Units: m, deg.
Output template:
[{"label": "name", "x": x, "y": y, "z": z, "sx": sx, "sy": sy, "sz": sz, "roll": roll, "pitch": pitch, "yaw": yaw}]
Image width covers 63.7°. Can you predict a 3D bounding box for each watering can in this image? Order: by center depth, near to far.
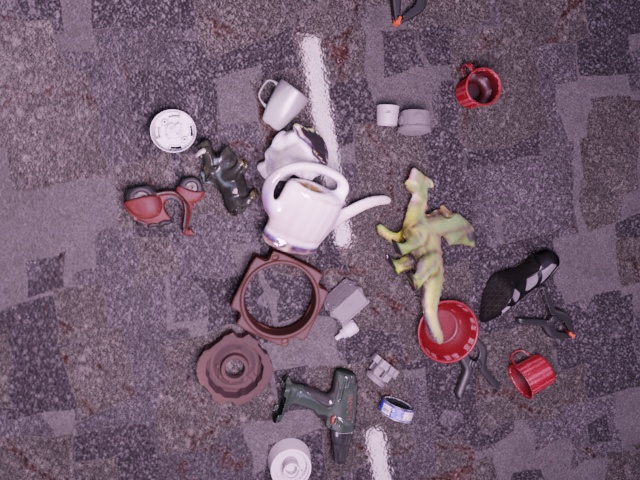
[{"label": "watering can", "x": 0.004, "y": -0.061, "z": 1.211, "sx": 0.346, "sy": 0.106, "sz": 0.221, "roll": 15, "pitch": 112, "yaw": -36}]

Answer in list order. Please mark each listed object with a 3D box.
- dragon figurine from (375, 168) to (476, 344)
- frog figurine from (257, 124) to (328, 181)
[{"label": "dragon figurine", "x": 0.290, "y": 0.021, "z": 1.272, "sx": 0.244, "sy": 0.121, "sz": 0.410, "roll": -26, "pitch": 92, "yaw": -16}, {"label": "frog figurine", "x": -0.063, "y": -0.192, "z": 1.225, "sx": 0.157, "sy": 0.125, "sz": 0.136, "roll": -35, "pitch": 110, "yaw": 31}]
